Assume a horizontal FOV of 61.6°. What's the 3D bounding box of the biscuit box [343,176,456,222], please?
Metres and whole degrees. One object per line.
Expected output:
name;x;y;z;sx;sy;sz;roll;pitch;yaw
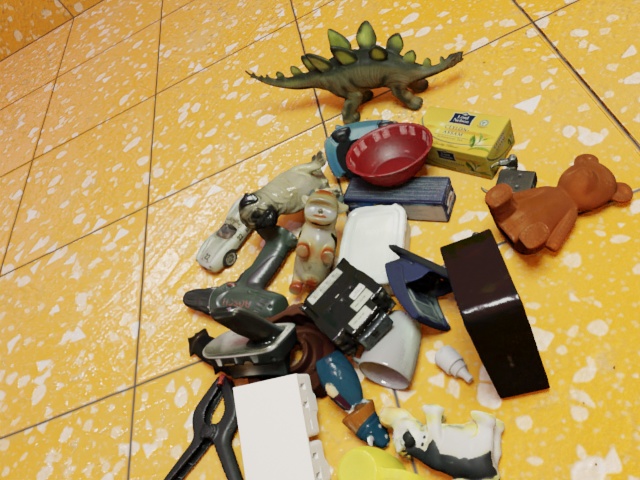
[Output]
biscuit box;0.144;-0.078;0.998;0.203;0.059;0.063;6;59;32

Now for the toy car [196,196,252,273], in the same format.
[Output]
toy car;-0.183;-0.020;1.143;0.074;0.056;0.201;21;69;39

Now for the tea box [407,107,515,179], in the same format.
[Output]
tea box;0.262;-0.185;1.007;0.170;0.068;0.098;19;68;39

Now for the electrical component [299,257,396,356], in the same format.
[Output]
electrical component;0.047;0.107;0.829;0.115;0.058;0.134;-47;43;-3

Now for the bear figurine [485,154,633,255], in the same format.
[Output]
bear figurine;0.368;-0.062;0.819;0.196;0.131;0.120;-34;63;10

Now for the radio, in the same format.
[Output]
radio;0.230;0.100;0.704;0.073;0.229;0.131;-20;44;14

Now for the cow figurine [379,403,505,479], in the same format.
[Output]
cow figurine;0.158;0.275;0.725;0.168;0.068;0.098;-4;61;28

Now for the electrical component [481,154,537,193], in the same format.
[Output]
electrical component;0.326;-0.096;0.919;0.078;0.045;0.102;14;65;38

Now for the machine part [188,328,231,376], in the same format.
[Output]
machine part;-0.185;0.202;0.981;0.139;0.039;0.084;9;43;38

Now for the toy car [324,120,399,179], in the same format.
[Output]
toy car;0.088;-0.199;1.097;0.162;0.109;0.103;-18;32;6

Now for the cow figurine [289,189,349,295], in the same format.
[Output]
cow figurine;-0.002;-0.003;0.948;0.086;0.194;0.127;10;39;1

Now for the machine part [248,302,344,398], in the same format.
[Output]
machine part;-0.043;0.196;0.903;0.179;0.056;0.179;-15;52;20

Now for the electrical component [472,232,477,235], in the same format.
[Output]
electrical component;0.262;0.029;0.878;0.063;0.021;0.094;4;58;31

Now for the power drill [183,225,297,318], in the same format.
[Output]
power drill;-0.143;0.062;1.044;0.232;0.085;0.207;12;60;34

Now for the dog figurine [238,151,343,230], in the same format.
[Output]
dog figurine;-0.068;-0.080;1.048;0.191;0.172;0.121;-24;77;-6

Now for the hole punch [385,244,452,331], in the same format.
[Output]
hole punch;0.161;0.075;0.834;0.116;0.142;0.092;33;97;46

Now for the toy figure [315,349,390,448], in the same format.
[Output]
toy figure;0.050;0.238;0.798;0.064;0.057;0.154;-26;77;-22

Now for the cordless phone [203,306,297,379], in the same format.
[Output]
cordless phone;-0.133;0.148;0.828;0.147;0.184;0.089;-10;60;24

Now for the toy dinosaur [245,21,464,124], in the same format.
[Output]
toy dinosaur;0.068;-0.358;1.159;0.472;0.198;0.105;-6;51;24

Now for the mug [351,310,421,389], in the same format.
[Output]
mug;0.107;0.164;0.834;0.110;0.080;0.107;-1;47;41
